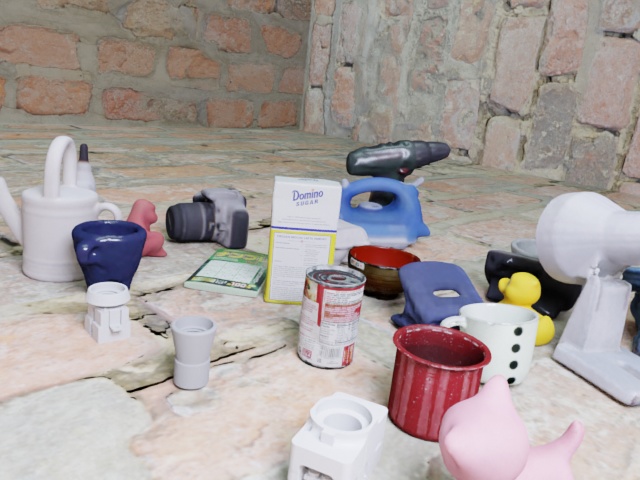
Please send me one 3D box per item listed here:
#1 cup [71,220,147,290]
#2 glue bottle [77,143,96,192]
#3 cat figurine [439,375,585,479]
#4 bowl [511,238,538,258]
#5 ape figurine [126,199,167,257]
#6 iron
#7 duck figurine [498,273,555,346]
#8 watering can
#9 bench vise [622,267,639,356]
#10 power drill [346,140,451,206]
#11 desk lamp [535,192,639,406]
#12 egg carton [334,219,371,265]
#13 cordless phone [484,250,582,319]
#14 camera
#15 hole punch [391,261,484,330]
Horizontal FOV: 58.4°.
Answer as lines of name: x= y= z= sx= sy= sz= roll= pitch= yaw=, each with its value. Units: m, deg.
cup: x=-0.277 y=0.032 z=0.738 sx=0.091 sy=0.095 sz=0.118 roll=8 pitch=15 yaw=5
glue bottle: x=-0.370 y=-0.064 z=0.897 sx=0.037 sy=0.173 sz=0.078 roll=2 pitch=16 yaw=-18
cat figurine: x=0.137 y=0.157 z=0.418 sx=0.128 sy=0.118 sz=0.067 roll=3 pitch=16 yaw=-13
bowl: x=0.410 y=0.053 z=0.994 sx=0.167 sy=0.075 sz=0.167 roll=6 pitch=15 yaw=-1
ape figurine: x=-0.287 y=-0.021 z=0.930 sx=0.076 sy=0.092 sz=0.077 roll=1 pitch=16 yaw=-20
iron: x=0.095 y=-0.065 z=1.157 sx=0.259 sy=0.141 sz=0.118 roll=2 pitch=16 yaw=-17
duck figurine: x=0.279 y=0.089 z=0.786 sx=0.078 sy=0.086 sz=0.104 roll=-1 pitch=17 yaw=-25
watering can: x=-0.369 y=-0.048 z=0.798 sx=0.173 sy=0.194 sz=0.100 roll=-1 pitch=17 yaw=-27
bench vise: x=0.490 y=0.047 z=0.775 sx=0.121 sy=0.220 sz=0.207 roll=8 pitch=15 yaw=3
power drill: x=0.165 y=-0.121 z=1.264 sx=0.230 sy=0.208 sz=0.075 roll=3 pitch=16 yaw=-13
desk lamp: x=0.359 y=0.056 z=0.699 sx=0.118 sy=0.213 sz=0.202 roll=0 pitch=17 yaw=-22
egg carton: x=0.009 y=0.004 z=1.010 sx=0.151 sy=0.069 sz=0.107 roll=-7 pitch=20 yaw=-40
cordless phone: x=0.340 y=0.015 z=0.893 sx=0.147 sy=0.185 sz=0.094 roll=15 pitch=17 yaw=26
camera: x=-0.211 y=-0.048 z=1.042 sx=0.137 sy=0.101 sz=0.142 roll=-3 pitch=18 yaw=-32
hole punch: x=0.161 y=0.083 z=0.747 sx=0.109 sy=0.091 sz=0.100 roll=0 pitch=17 yaw=-23
